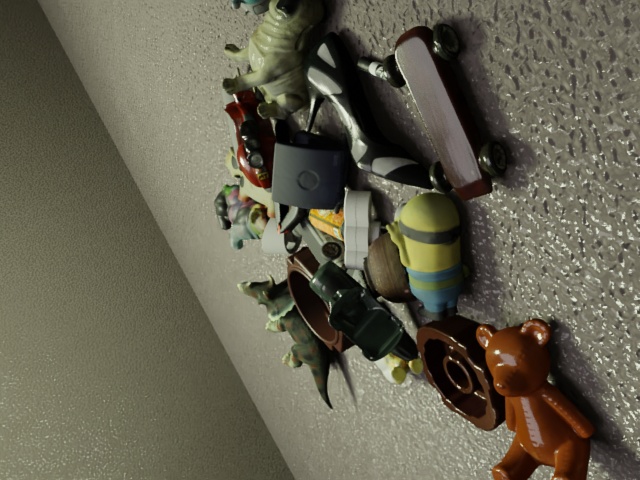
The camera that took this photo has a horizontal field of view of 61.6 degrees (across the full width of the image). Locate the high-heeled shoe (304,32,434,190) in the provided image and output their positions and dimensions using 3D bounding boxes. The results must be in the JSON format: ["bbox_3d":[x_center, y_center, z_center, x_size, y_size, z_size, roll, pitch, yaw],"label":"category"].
[{"bbox_3d":[0.074,-0.177,0.734,0.249,0.086,0.145,31,115,22],"label":"high-heeled shoe"}]

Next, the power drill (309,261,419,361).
[{"bbox_3d":[0.082,0.126,0.852,0.232,0.086,0.207,43,-173,2],"label":"power drill"}]

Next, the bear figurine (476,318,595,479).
[{"bbox_3d":[0.259,0.205,0.671,0.120,0.132,0.195,-15,108,48],"label":"bear figurine"}]

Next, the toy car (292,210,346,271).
[{"bbox_3d":[-0.002,-0.003,1.050,0.202,0.056,0.073,55,156,32],"label":"toy car"}]

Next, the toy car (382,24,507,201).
[{"bbox_3d":[0.144,-0.143,0.609,0.089,0.053,0.202,-20,99,46],"label":"toy car"}]

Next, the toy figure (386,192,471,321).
[{"bbox_3d":[0.158,0.022,0.732,0.089,0.082,0.180,1,111,43],"label":"toy figure"}]

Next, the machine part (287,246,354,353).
[{"bbox_3d":[0.014,0.121,1.131,0.201,0.087,0.201,45,151,34],"label":"machine part"}]

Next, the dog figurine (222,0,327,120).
[{"bbox_3d":[-0.034,-0.278,0.803,0.191,0.172,0.121,-27,64,39],"label":"dog figurine"}]

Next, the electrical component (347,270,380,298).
[{"bbox_3d":[0.086,0.071,0.976,0.075,0.048,0.119,54,154,20],"label":"electrical component"}]

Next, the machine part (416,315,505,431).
[{"bbox_3d":[0.223,0.198,0.822,0.179,0.056,0.179,47,153,33],"label":"machine part"}]

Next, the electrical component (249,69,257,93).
[{"bbox_3d":[-0.083,-0.266,0.952,0.102,0.045,0.078,63,158,-2],"label":"electrical component"}]

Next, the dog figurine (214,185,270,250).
[{"bbox_3d":[-0.159,-0.070,1.259,0.191,0.108,0.219,63,153,4],"label":"dog figurine"}]

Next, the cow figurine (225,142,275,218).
[{"bbox_3d":[-0.131,-0.141,1.129,0.195,0.085,0.127,32,123,35],"label":"cow figurine"}]

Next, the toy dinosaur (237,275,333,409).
[{"bbox_3d":[-0.039,0.242,1.351,0.405,0.131,0.192,54,157,3],"label":"toy dinosaur"}]

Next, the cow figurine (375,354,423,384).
[{"bbox_3d":[0.119,0.192,1.023,0.167,0.068,0.098,59,163,9],"label":"cow figurine"}]

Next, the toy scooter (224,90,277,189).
[{"bbox_3d":[-0.113,-0.181,0.894,0.135,0.075,0.184,67,-171,-76],"label":"toy scooter"}]

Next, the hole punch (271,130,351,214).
[{"bbox_3d":[-0.016,-0.110,0.879,0.116,0.092,0.142,20,119,24],"label":"hole punch"}]

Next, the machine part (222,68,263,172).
[{"bbox_3d":[-0.134,-0.216,1.014,0.079,0.079,0.243,131,128,-66],"label":"machine part"}]

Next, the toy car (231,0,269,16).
[{"bbox_3d":[-0.106,-0.389,0.798,0.162,0.109,0.102,50,173,46],"label":"toy car"}]
